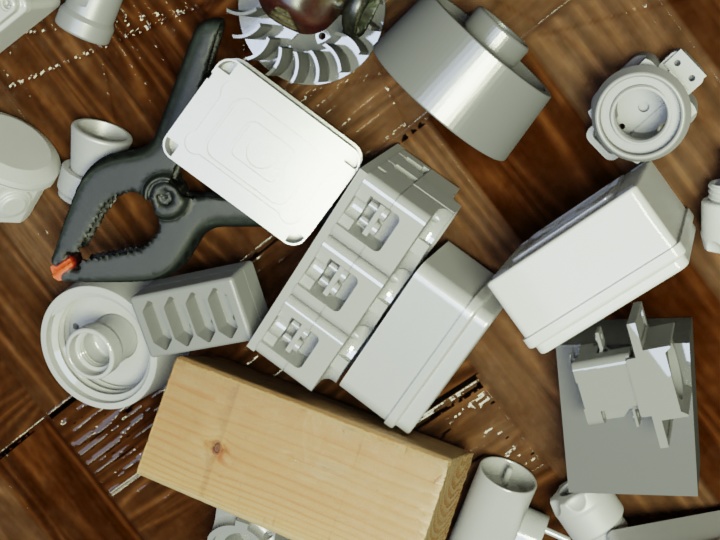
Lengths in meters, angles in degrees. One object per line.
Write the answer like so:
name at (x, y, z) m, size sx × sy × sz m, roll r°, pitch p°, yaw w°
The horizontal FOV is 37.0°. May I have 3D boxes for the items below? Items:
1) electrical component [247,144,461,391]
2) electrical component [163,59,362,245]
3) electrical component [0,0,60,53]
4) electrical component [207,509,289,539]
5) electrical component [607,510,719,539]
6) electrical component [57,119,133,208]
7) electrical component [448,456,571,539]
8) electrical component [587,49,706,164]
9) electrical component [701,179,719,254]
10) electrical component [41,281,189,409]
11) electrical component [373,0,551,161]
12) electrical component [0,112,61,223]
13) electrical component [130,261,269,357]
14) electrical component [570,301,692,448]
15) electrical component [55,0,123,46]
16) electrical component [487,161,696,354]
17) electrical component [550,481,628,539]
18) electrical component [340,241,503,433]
electrical component at (0.000, 0.000, 0.724) m, size 0.062 × 0.089 × 0.150 m, roll 36°, pitch 114°, yaw 5°
electrical component at (-0.062, -0.078, 0.704) m, size 0.113 × 0.057 × 0.078 m, roll 36°, pitch 97°, yaw -6°
electrical component at (-0.293, -0.208, 0.775) m, size 0.109 × 0.056 × 0.108 m, roll -29°, pitch 96°, yaw 24°
electrical component at (-0.085, 0.209, 0.836) m, size 0.050 × 0.056 × 0.089 m, roll 15°, pitch 111°, yaw 13°
electrical component at (0.228, 0.223, 0.719) m, size 0.109 × 0.056 × 0.108 m, roll -10°, pitch 105°, yaw -3°
electrical component at (-0.195, -0.077, 0.789) m, size 0.045 × 0.045 × 0.055 m, roll 25°, pitch 113°, yaw 10°
electrical component at (0.110, 0.185, 0.770) m, size 0.079 × 0.044 × 0.077 m, roll 22°, pitch 112°, yaw 11°
electrical component at (0.172, -0.098, 0.655) m, size 0.058 × 0.057 × 0.078 m, roll 47°, pitch 114°, yaw 0°
electrical component at (0.232, -0.042, 0.660) m, size 0.043 × 0.043 × 0.062 m, roll 0°, pitch 105°, yaw 18°
electrical component at (-0.191, 0.054, 0.820) m, size 0.108 × 0.060 × 0.108 m, roll 5°, pitch 108°, yaw 17°
electrical component at (0.068, -0.125, 0.657) m, size 0.108 × 0.108 × 0.060 m, roll 42°, pitch 108°, yaw 2°
electrical component at (-0.268, -0.076, 0.796) m, size 0.080 × 0.080 × 0.051 m, roll 41°, pitch 119°, yaw 3°
electrical component at (-0.106, 0.021, 0.774) m, size 0.083 × 0.075 × 0.047 m, roll -11°, pitch 106°, yaw 21°
electrical component at (0.166, 0.066, 0.659) m, size 0.064 × 0.042 × 0.081 m, roll -13°, pitch 101°, yaw 24°
electrical component at (-0.187, -0.187, 0.757) m, size 0.040 × 0.040 × 0.046 m, roll 30°, pitch 107°, yaw 7°
electrical component at (0.145, -0.010, 0.663) m, size 0.109 × 0.109 × 0.056 m, roll -35°, pitch 91°, yaw 24°
electrical component at (0.165, 0.175, 0.750) m, size 0.043 × 0.043 × 0.062 m, roll -32°, pitch 96°, yaw 24°
electrical component at (0.046, 0.046, 0.730) m, size 0.057 × 0.078 × 0.113 m, roll 37°, pitch 114°, yaw 8°
